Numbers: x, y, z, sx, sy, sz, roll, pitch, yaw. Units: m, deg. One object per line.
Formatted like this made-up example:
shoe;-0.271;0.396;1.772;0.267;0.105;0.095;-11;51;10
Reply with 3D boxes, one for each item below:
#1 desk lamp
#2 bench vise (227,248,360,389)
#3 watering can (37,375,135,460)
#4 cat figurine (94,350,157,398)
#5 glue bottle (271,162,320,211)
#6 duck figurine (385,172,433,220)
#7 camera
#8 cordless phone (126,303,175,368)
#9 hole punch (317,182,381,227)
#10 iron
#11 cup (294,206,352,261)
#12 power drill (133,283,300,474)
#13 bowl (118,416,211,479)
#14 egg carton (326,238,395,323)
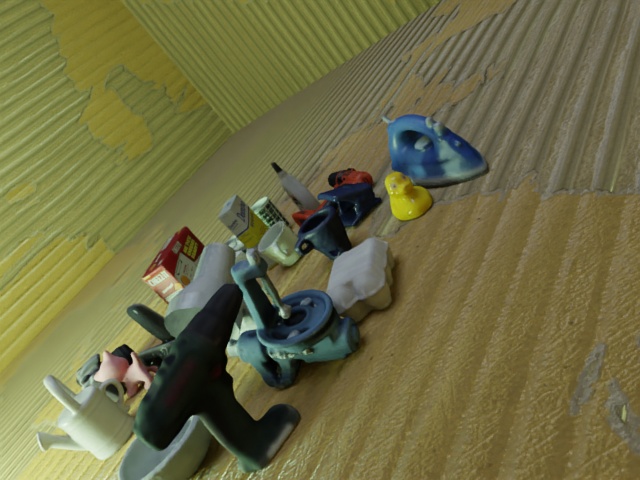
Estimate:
desk lamp;-0.145;0.118;0.985;0.117;0.214;0.203;-28;24;31
bench vise;-0.077;0.123;0.846;0.207;0.220;0.121;-35;21;14
watering can;-0.475;0.344;1.132;0.100;0.194;0.173;-19;29;46
cat figurine;-0.442;0.292;1.294;0.127;0.118;0.067;-30;23;26
glue bottle;-0.063;-0.125;1.409;0.037;0.173;0.078;-47;21;-16
duck figurine;0.154;-0.091;1.077;0.077;0.086;0.104;-43;20;-7
camera;-0.511;0.319;1.388;0.137;0.101;0.142;-45;21;-13
cordless phone;-0.347;0.203;1.212;0.147;0.185;0.094;-25;25;36
hole punch;0.061;-0.093;1.240;0.101;0.091;0.108;-45;21;-13
iron;0.210;-0.189;1.102;0.119;0.142;0.257;-44;20;-10
cup;0.010;0.004;1.122;0.118;0.095;0.091;-50;22;-24
power drill;-0.129;0.205;0.782;0.230;0.209;0.075;-50;22;-24
bowl;-0.227;0.330;0.892;0.167;0.075;0.167;-35;21;16
egg carton;0.069;0.062;0.932;0.107;0.069;0.150;-31;22;24
